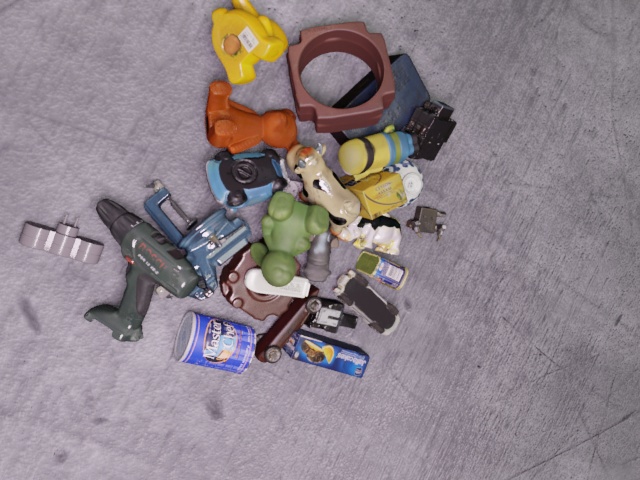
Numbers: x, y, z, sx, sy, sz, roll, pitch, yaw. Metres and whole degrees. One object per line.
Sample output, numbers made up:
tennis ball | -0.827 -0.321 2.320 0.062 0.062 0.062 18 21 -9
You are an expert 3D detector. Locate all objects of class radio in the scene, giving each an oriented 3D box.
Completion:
radio | 0.129 -0.292 1.193 0.229 0.073 0.131 -44 115 -9

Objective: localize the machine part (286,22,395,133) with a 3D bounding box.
machine part | 0.040 -0.326 1.089 0.201 0.087 0.201 -11 79 -4

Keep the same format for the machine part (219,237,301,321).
machine part | -0.123 0.085 1.157 0.179 0.056 0.179 -5 102 -25

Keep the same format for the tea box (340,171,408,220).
tea box | 0.100 -0.103 1.160 0.098 0.170 0.068 -27 111 -19

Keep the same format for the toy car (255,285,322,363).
toy car | -0.067 0.185 1.182 0.053 0.089 0.202 45 79 -22

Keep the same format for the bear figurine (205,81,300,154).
bear figurine | -0.124 -0.229 1.060 0.196 0.132 0.120 -1 76 -18

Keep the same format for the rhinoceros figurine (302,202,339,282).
rhinoceros figurine | -0.002 -0.004 1.171 0.073 0.112 0.190 5 85 -10

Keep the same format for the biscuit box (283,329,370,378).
biscuit box | 0.018 0.262 1.249 0.202 0.063 0.059 22 91 -26

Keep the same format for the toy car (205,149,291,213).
toy car | -0.146 -0.114 1.058 0.162 0.103 0.109 -15 78 -23

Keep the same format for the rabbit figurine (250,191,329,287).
rabbit figurine | -0.080 0.011 1.050 0.121 0.159 0.170 24 67 -23

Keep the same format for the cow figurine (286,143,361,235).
cow figurine | 0.004 -0.110 1.074 0.085 0.127 0.195 -41 88 -20

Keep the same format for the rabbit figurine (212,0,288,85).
rabbit figurine | -0.133 -0.386 1.031 0.162 0.122 0.173 48 35 4

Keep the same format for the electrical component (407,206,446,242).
electrical component | 0.264 -0.041 1.314 0.102 0.045 0.078 14 95 -26

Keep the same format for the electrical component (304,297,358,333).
electrical component | 0.026 0.174 1.244 0.119 0.048 0.074 11 95 -26

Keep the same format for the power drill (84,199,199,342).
power drill | -0.345 0.064 0.974 0.232 0.086 0.207 32 98 8

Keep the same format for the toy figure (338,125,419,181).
toy figure | 0.122 -0.189 1.120 0.180 0.089 0.082 -15 70 -15

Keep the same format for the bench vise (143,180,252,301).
bench vise | -0.264 -0.005 1.048 0.223 0.129 0.240 -40 93 -3

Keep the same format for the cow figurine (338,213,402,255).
cow figurine | 0.113 -0.025 1.236 0.167 0.068 0.098 15 88 -29

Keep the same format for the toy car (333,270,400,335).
toy car | 0.112 0.151 1.275 0.201 0.056 0.073 43 80 -22

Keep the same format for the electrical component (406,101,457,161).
electrical component | 0.247 -0.247 1.216 0.115 0.058 0.134 -9 132 -51
